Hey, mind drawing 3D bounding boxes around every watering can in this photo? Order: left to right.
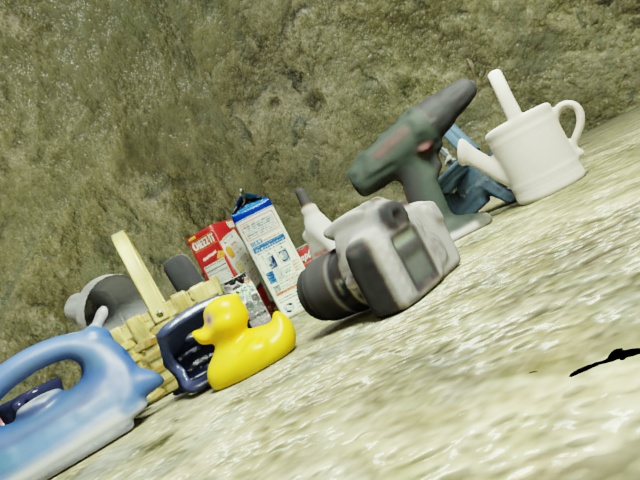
[{"bbox_3d":[0.284,-0.153,0.828,0.173,0.194,0.101,-28,0,1],"label":"watering can"}]

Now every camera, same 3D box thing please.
[{"bbox_3d":[0.047,0.020,0.577,0.136,0.101,0.143,-28,-1,38],"label":"camera"}]

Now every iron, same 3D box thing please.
[{"bbox_3d":[-0.314,0.186,0.630,0.259,0.141,0.118,-27,-1,-30],"label":"iron"}]

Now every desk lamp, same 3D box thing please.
[{"bbox_3d":[-0.359,0.174,0.989,0.118,0.213,0.202,-27,-1,-44],"label":"desk lamp"}]

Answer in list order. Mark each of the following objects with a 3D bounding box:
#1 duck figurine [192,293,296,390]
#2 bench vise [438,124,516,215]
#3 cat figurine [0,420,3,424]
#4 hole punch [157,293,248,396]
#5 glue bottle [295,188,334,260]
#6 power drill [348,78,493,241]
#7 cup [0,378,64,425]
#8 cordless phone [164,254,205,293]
[{"bbox_3d":[-0.084,0.097,0.604,0.104,0.086,0.077,-28,-1,-2],"label":"duck figurine"},{"bbox_3d":[0.258,-0.152,0.997,0.207,0.220,0.122,-28,0,17],"label":"bench vise"},{"bbox_3d":[-0.548,0.326,0.912,0.067,0.118,0.128,-28,-1,33],"label":"cat figurine"},{"bbox_3d":[-0.137,0.123,0.677,0.109,0.091,0.101,-27,-1,-26],"label":"hole punch"},{"bbox_3d":[0.008,0.003,0.827,0.037,0.173,0.078,-27,-1,-42],"label":"glue bottle"},{"bbox_3d":[0.169,-0.101,0.862,0.229,0.208,0.076,-28,0,9],"label":"power drill"},{"bbox_3d":[-0.400,0.260,0.820,0.092,0.095,0.117,-27,-1,-16],"label":"cup"},{"bbox_3d":[-0.240,0.128,0.993,0.147,0.185,0.094,-28,0,5],"label":"cordless phone"}]
